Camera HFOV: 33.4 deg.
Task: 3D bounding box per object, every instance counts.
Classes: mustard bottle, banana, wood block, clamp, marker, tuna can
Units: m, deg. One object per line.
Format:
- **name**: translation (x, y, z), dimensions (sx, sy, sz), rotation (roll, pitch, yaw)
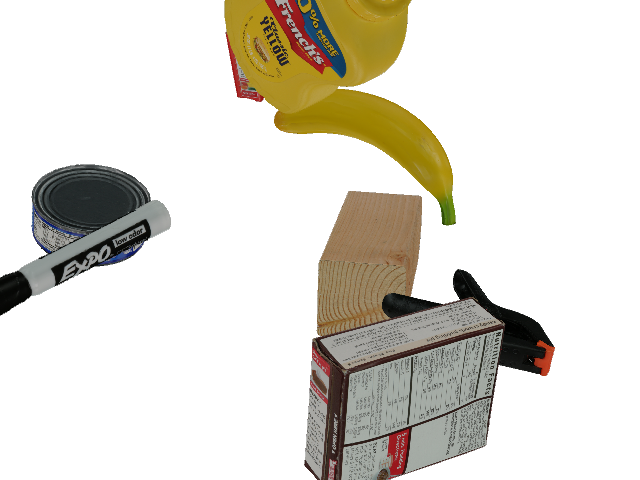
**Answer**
- **mustard bottle**: translation (0.004, -0.140, 0.664), dimensions (0.058, 0.096, 0.192), rotation (-29, 9, -24)
- **banana**: translation (0.037, -0.084, 0.864), dimensions (0.198, 0.070, 0.037), rotation (34, 22, 33)
- **wood block**: translation (0.058, 0.024, 1.177), dimensions (0.091, 0.090, 0.206), rotation (5, 24, 8)
- **clamp**: translation (0.158, 0.076, 1.034), dimensions (0.172, 0.039, 0.120), rotation (27, 38, 31)
- **marker**: translation (-0.134, 0.010, 0.580), dimensions (0.120, 0.020, 0.020), rotation (-30, 19, -35)
- **tuna can**: translation (-0.169, -0.019, 0.787), dimensions (0.086, 0.034, 0.086), rotation (8, 36, -6)

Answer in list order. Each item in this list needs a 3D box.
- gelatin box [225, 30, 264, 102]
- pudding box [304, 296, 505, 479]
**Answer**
- **gelatin box**: translation (-0.054, -0.188, 1.016), dimensions (0.030, 0.073, 0.089), rotation (13, 46, 20)
- **pudding box**: translation (0.048, 0.089, 0.615), dimensions (0.113, 0.090, 0.039), rotation (-13, 31, -29)
